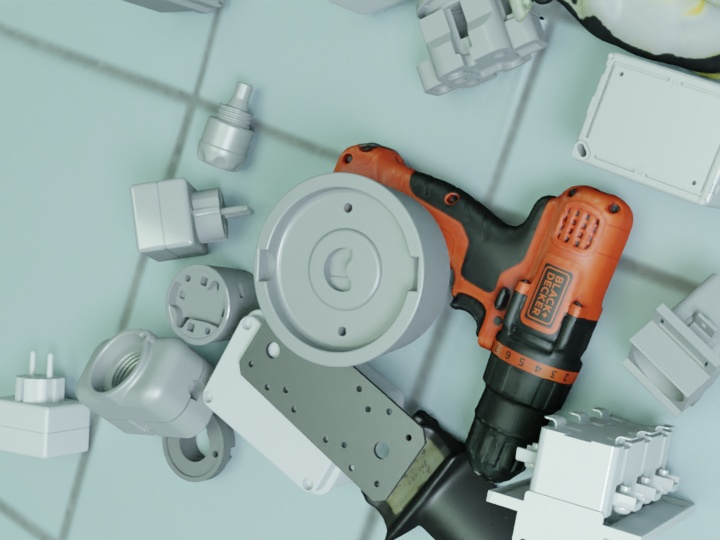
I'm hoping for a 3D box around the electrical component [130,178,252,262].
[{"bbox_3d":[-0.115,-0.037,0.756,0.077,0.065,0.047,-8,84,0],"label":"electrical component"}]

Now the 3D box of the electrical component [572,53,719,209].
[{"bbox_3d":[0.177,-0.073,0.587,0.096,0.061,0.061,26,104,30],"label":"electrical component"}]

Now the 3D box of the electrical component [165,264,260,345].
[{"bbox_3d":[-0.099,0.024,0.751,0.055,0.047,0.055,-1,89,30],"label":"electrical component"}]

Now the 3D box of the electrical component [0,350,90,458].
[{"bbox_3d":[-0.249,0.101,0.835,0.066,0.047,0.076,4,91,30],"label":"electrical component"}]

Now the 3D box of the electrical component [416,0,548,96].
[{"bbox_3d":[0.068,-0.148,0.654,0.078,0.058,0.057,-22,82,28],"label":"electrical component"}]

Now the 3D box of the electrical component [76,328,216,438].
[{"bbox_3d":[-0.151,0.079,0.755,0.095,0.059,0.053,-4,53,41],"label":"electrical component"}]

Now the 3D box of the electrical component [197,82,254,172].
[{"bbox_3d":[-0.090,-0.102,0.756,0.035,0.035,0.061,24,98,28],"label":"electrical component"}]

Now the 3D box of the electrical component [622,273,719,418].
[{"bbox_3d":[0.180,0.039,0.578,0.064,0.081,0.042,-41,69,-8],"label":"electrical component"}]

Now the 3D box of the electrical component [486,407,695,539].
[{"bbox_3d":[0.130,0.112,0.576,0.079,0.121,0.063,12,92,29],"label":"electrical component"}]

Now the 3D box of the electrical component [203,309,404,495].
[{"bbox_3d":[-0.039,0.085,0.710,0.113,0.057,0.078,36,106,25],"label":"electrical component"}]

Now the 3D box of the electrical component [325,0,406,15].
[{"bbox_3d":[0.025,-0.207,0.676,0.096,0.061,0.061,-14,83,29],"label":"electrical component"}]

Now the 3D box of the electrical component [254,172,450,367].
[{"bbox_3d":[0.000,0.000,0.621,0.108,0.060,0.108,0,89,28],"label":"electrical component"}]

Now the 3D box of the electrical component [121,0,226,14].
[{"bbox_3d":[-0.146,-0.226,0.744,0.057,0.113,0.078,6,92,33],"label":"electrical component"}]
